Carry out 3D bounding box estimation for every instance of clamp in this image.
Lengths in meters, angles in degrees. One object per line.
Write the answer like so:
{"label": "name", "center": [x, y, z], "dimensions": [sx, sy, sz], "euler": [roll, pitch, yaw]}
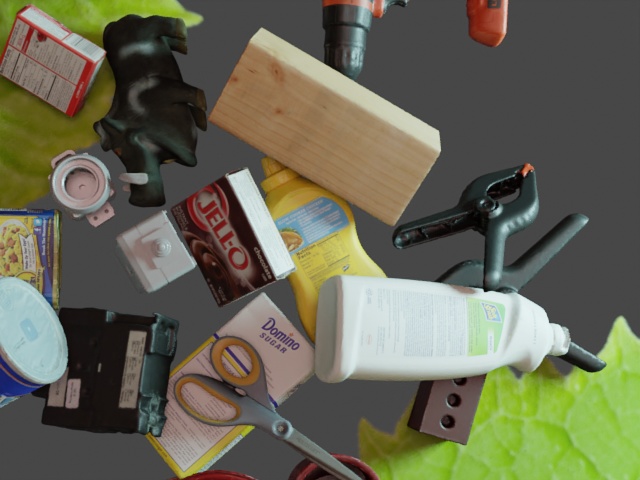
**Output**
{"label": "clamp", "center": [0.191, 0.054, 1.091], "dimensions": [0.210, 0.036, 0.164], "euler": [0, 86, -8]}
{"label": "clamp", "center": [0.170, -0.015, 1.061], "dimensions": [0.171, 0.039, 0.120], "euler": [-35, 56, -24]}

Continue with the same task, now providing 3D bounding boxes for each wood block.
{"label": "wood block", "center": [0.006, -0.111, 1.038], "dimensions": [0.206, 0.090, 0.090], "euler": [29, 109, -5]}

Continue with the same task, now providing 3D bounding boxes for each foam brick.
{"label": "foam brick", "center": [0.127, 0.159, 1.066], "dimensions": [0.053, 0.051, 0.078], "euler": [17, 83, -7]}

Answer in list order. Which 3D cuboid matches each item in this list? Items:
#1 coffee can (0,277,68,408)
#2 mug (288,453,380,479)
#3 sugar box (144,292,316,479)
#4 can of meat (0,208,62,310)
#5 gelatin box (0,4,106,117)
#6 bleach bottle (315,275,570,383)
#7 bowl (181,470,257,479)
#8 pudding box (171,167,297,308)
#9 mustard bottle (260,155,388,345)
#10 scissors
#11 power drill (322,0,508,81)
{"label": "coffee can", "center": [-0.314, 0.109, 0.957], "dimensions": [0.140, 0.102, 0.103], "euler": [-28, 90, 16]}
{"label": "mug", "center": [0.009, 0.261, 1.026], "dimensions": [0.093, 0.081, 0.117], "euler": [8, 84, -8]}
{"label": "sugar box", "center": [-0.091, 0.143, 1.033], "dimensions": [0.176, 0.048, 0.093], "euler": [-39, 77, -11]}
{"label": "can of meat", "center": [-0.290, 0.019, 1.016], "dimensions": [0.084, 0.057, 0.102], "euler": [1, 86, -10]}
{"label": "gelatin box", "center": [-0.259, -0.173, 1.028], "dimensions": [0.089, 0.073, 0.030], "euler": [32, 38, -3]}
{"label": "bleach bottle", "center": [0.123, 0.094, 1.017], "dimensions": [0.250, 0.068, 0.102], "euler": [7, 77, -19]}
{"label": "bowl", "center": [-0.091, 0.295, 0.970], "dimensions": [0.162, 0.055, 0.162], "euler": [3, 104, 11]}
{"label": "pudding box", "center": [-0.084, -0.002, 1.030], "dimensions": [0.039, 0.090, 0.113], "euler": [-29, 92, -48]}
{"label": "mustard bottle", "center": [-0.007, 0.001, 1.056], "dimensions": [0.096, 0.058, 0.191], "euler": [-28, 90, -5]}
{"label": "scissors", "center": [-0.037, 0.156, 0.996], "dimensions": [0.202, 0.016, 0.096], "euler": [19, 75, 5]}
{"label": "power drill", "center": [0.096, -0.244, 1.091], "dimensions": [0.187, 0.057, 0.184], "euler": [5, 88, -9]}
